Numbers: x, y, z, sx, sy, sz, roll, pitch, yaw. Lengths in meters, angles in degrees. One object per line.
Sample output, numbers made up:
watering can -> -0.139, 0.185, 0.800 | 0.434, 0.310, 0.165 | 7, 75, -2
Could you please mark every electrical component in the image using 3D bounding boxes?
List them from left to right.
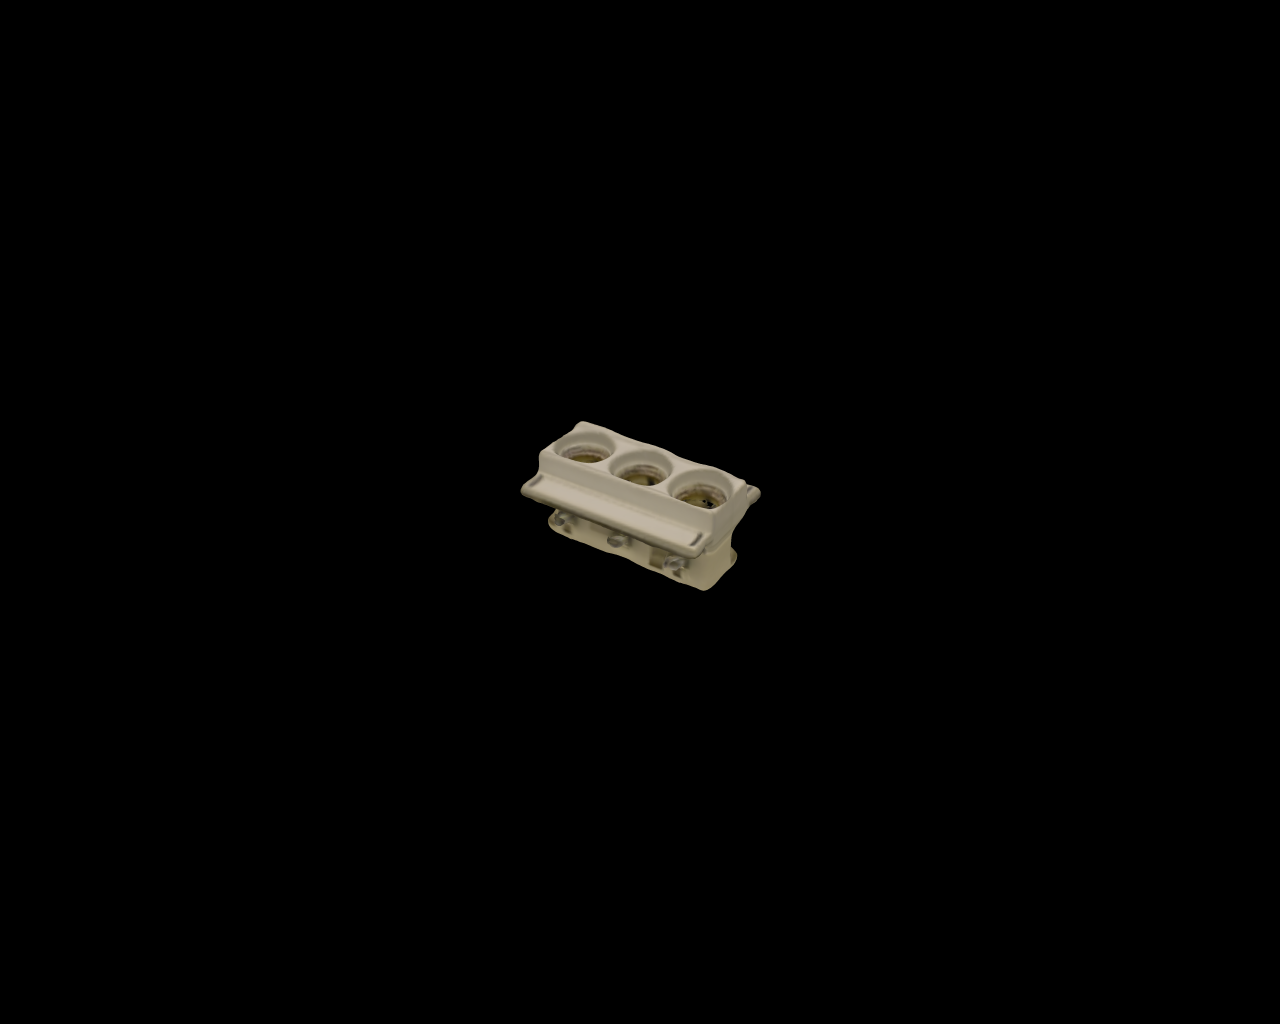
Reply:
electrical component -> 0.001, -0.003, 0.650 | 0.121, 0.063, 0.079 | 21, 41, 26
